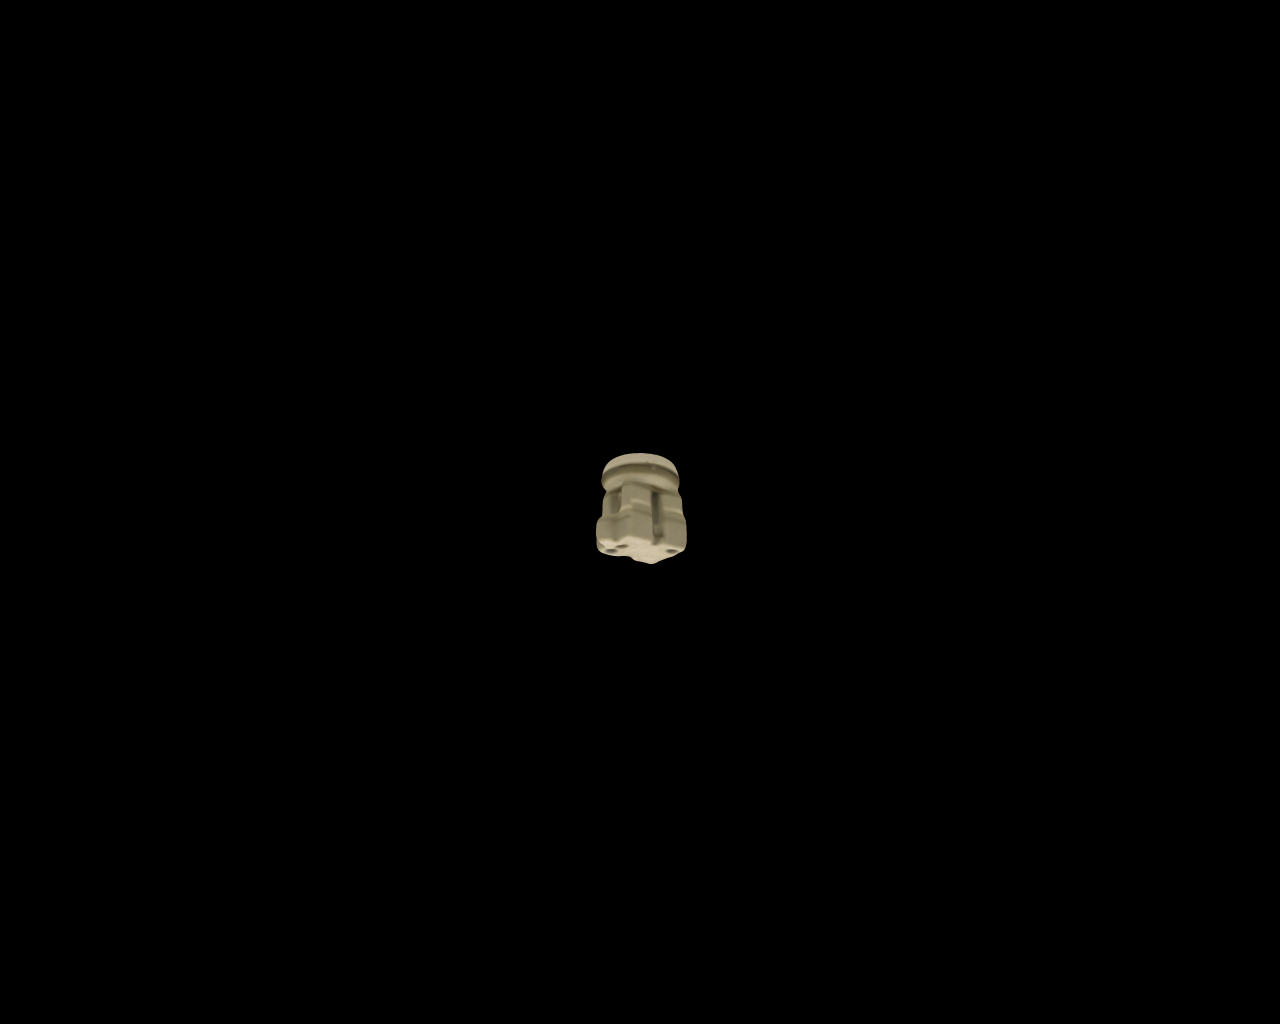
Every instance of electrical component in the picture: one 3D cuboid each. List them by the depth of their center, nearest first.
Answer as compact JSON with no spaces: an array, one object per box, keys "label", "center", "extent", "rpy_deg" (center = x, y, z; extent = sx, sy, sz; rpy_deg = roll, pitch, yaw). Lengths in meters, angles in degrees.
[{"label":"electrical component","center":[0.001,-0.003,0.650],"extent":[0.066,0.055,0.048],"rpy_deg":[16,-27,-34]}]
